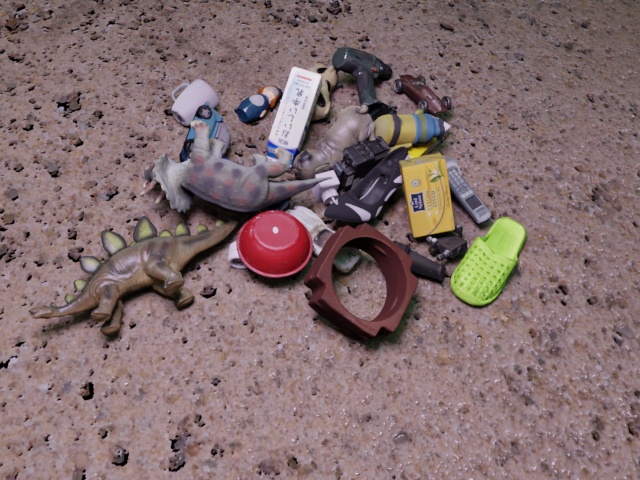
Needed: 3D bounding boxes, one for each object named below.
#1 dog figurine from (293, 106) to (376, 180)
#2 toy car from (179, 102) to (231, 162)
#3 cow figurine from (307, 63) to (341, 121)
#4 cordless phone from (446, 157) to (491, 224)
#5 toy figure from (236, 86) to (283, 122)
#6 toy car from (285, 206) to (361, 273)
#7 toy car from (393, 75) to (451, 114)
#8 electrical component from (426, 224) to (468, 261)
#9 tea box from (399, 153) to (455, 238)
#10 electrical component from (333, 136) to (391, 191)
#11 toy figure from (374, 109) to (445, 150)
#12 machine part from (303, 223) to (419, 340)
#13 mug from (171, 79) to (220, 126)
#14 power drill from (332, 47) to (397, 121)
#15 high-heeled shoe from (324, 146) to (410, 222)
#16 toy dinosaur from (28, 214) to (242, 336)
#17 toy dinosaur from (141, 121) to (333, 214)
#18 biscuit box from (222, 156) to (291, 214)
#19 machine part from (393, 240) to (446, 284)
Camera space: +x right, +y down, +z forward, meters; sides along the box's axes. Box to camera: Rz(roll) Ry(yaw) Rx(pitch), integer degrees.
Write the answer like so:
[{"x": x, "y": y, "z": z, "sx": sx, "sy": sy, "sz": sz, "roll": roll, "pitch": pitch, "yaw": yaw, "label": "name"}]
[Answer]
[{"x": 0.028, "y": -0.227, "z": 1.271, "sx": 0.190, "sy": 0.172, "sz": 0.121, "roll": -32, "pitch": 56, "yaw": -33, "label": "dog figurine"}, {"x": -0.264, "y": -0.236, "z": 1.270, "sx": 0.103, "sy": 0.109, "sz": 0.161, "roll": 19, "pitch": 64, "yaw": -18, "label": "toy car"}, {"x": -0.005, "y": -0.397, "z": 1.421, "sx": 0.127, "sy": 0.085, "sz": 0.195, "roll": 1, "pitch": 55, "yaw": -1, "label": "cow figurine"}, {"x": 0.306, "y": -0.095, "z": 1.279, "sx": 0.146, "sy": 0.088, "sz": 0.184, "roll": -28, "pitch": 70, "yaw": -24, "label": "cordless phone"}, {"x": -0.148, "y": -0.358, "z": 1.391, "sx": 0.154, "sy": 0.058, "sz": 0.064, "roll": -44, "pitch": 112, "yaw": -31, "label": "toy figure"}, {"x": -0.002, "y": -0.004, "z": 1.185, "sx": 0.202, "sy": 0.056, "sz": 0.073, "roll": 37, "pitch": 60, "yaw": 14, "label": "toy car"}, {"x": 0.277, "y": -0.398, "z": 1.457, "sx": 0.089, "sy": 0.053, "sz": 0.202, "roll": -9, "pitch": 40, "yaw": -20, "label": "toy car"}, {"x": 0.289, "y": 0.003, "z": 1.224, "sx": 0.102, "sy": 0.045, "sz": 0.078, "roll": -23, "pitch": 32, "yaw": -18, "label": "electrical component"}, {"x": 0.240, "y": -0.100, "z": 1.204, "sx": 0.098, "sy": 0.169, "sz": 0.068, "roll": -13, "pitch": 23, "yaw": 6, "label": "tea box"}, {"x": 0.093, "y": -0.175, "z": 1.275, "sx": 0.134, "sy": 0.114, "sz": 0.058, "roll": -24, "pitch": 62, "yaw": -24, "label": "electrical component"}, {"x": 0.216, "y": -0.273, "z": 1.316, "sx": 0.180, "sy": 0.089, "sz": 0.082, "roll": -6, "pitch": 50, "yaw": -5, "label": "toy figure"}, {"x": 0.083, "y": 0.085, "z": 1.089, "sx": 0.201, "sy": 0.087, "sz": 0.201, "roll": 37, "pitch": 63, "yaw": -12, "label": "machine part"}, {"x": -0.325, "y": -0.343, "z": 1.340, "sx": 0.110, "sy": 0.080, "sz": 0.107, "roll": 35, "pitch": 68, "yaw": 9, "label": "mug"}, {"x": 0.140, "y": -0.412, "z": 1.430, "sx": 0.232, "sy": 0.086, "sz": 0.207, "roll": 9, "pitch": 65, "yaw": -44, "label": "power drill"}, {"x": 0.113, "y": -0.128, "z": 1.209, "sx": 0.249, "sy": 0.145, "sz": 0.086, "roll": -19, "pitch": 39, "yaw": -40, "label": "high-heeled shoe"}, {"x": -0.335, "y": 0.045, "z": 1.078, "sx": 0.471, "sy": 0.105, "sz": 0.199, "roll": -21, "pitch": 59, "yaw": -29, "label": "toy dinosaur"}, {"x": -0.187, "y": -0.121, "z": 1.135, "sx": 0.405, "sy": 0.131, "sz": 0.192, "roll": 16, "pitch": 77, "yaw": 0, "label": "toy dinosaur"}, {"x": -0.167, "y": -0.117, "z": 1.230, "sx": 0.203, "sy": 0.059, "sz": 0.063, "roll": 29, "pitch": 59, "yaw": 10, "label": "biscuit box"}, {"x": 0.215, "y": 0.052, "z": 1.196, "sx": 0.139, "sy": 0.039, "sz": 0.084, "roll": 26, "pitch": 52, "yaw": 10, "label": "machine part"}]
